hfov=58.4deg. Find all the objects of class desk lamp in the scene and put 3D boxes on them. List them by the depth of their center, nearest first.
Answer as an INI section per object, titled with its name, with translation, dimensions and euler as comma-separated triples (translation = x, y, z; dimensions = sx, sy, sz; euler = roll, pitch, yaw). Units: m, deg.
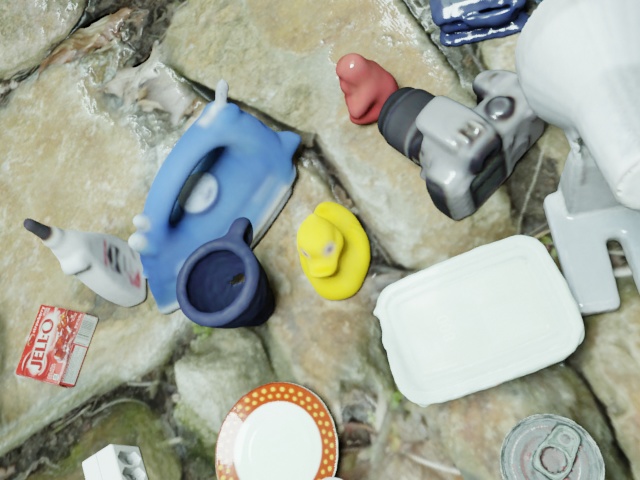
[desk lamp]
translation = 0.235, -0.069, 0.454
dimensions = 0.117, 0.214, 0.203
euler = -13, 64, 16

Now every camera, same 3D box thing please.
[camera]
translation = 0.133, -0.118, 0.580
dimensions = 0.143, 0.101, 0.136
euler = -47, 60, -3

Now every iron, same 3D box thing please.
[iron]
translation = -0.136, -0.045, 0.632
dimensions = 0.118, 0.142, 0.258
euler = 27, 80, 29

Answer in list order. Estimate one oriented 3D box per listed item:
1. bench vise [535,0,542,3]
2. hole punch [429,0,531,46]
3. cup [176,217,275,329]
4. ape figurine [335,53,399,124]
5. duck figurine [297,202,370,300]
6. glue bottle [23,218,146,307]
[bench vise]
translation = 0.232, -0.331, 0.564
dimensions = 0.121, 0.220, 0.207
euler = -22, 62, 12
[hole punch]
translation = 0.177, -0.286, 0.641
dimensions = 0.108, 0.091, 0.101
euler = -7, 66, 19
[cup]
translation = -0.084, 0.043, 0.600
dimensions = 0.091, 0.095, 0.118
euler = 10, 72, 25
[ape figurine]
translation = 0.046, -0.177, 0.645
dimensions = 0.076, 0.092, 0.078
euler = 10, 72, 25
[duck figurine]
translation = 0.005, 0.002, 0.588
dimensions = 0.077, 0.086, 0.104
euler = -11, 65, 17
[glue bottle]
translation = -0.258, 0.017, 0.635
dimensions = 0.037, 0.173, 0.078
euler = -25, 61, 10
